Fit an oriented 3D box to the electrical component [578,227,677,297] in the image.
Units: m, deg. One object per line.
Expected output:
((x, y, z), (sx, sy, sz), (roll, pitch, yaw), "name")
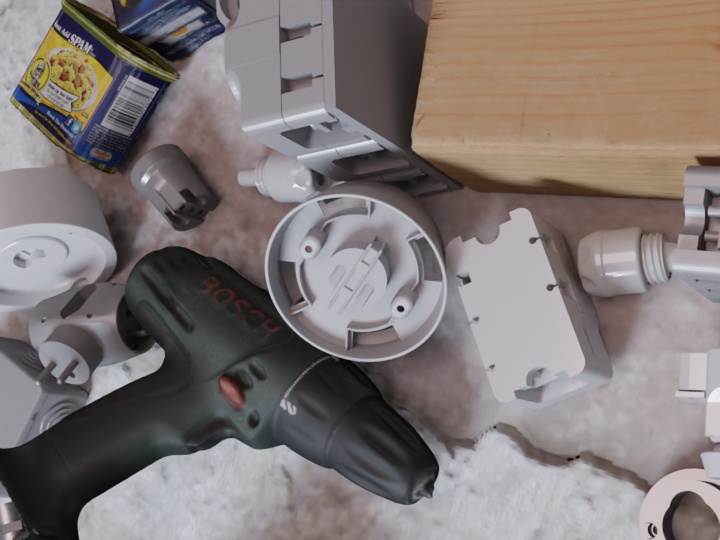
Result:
((0.144, -0.005, 0.546), (0.061, 0.035, 0.035), (-6, 76, 26), "electrical component")

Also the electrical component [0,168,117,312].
((-0.222, -0.025, 0.720), (0.108, 0.108, 0.060), (-30, 60, 21), "electrical component")

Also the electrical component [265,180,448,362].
((0.000, 0.000, 0.579), (0.099, 0.064, 0.099), (3, 108, 9), "electrical component")

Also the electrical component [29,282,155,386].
((-0.183, 0.047, 0.702), (0.077, 0.043, 0.079), (-7, 34, 29), "electrical component")

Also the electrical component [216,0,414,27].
((-0.034, -0.217, 0.677), (0.105, 0.060, 0.186), (-14, 73, 27), "electrical component")

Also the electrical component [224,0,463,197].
((-0.004, -0.099, 0.582), (0.062, 0.150, 0.089), (-9, 75, 27), "electrical component")

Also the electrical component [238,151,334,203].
((-0.049, -0.058, 0.668), (0.061, 0.035, 0.035), (0, 80, 32), "electrical component")

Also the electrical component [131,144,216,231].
((-0.122, -0.053, 0.706), (0.040, 0.040, 0.046), (-47, 67, 13), "electrical component")

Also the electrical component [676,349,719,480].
((0.187, 0.069, 0.492), (0.078, 0.058, 0.057), (-1, 76, 30), "electrical component")

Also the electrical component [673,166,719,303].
((0.184, -0.013, 0.491), (0.056, 0.089, 0.050), (6, 82, 31), "electrical component")

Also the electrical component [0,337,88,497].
((-0.244, 0.099, 0.737), (0.100, 0.048, 0.099), (30, 95, 31), "electrical component")

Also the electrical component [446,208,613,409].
((0.089, 0.022, 0.558), (0.050, 0.056, 0.089), (-26, 68, 23), "electrical component")
